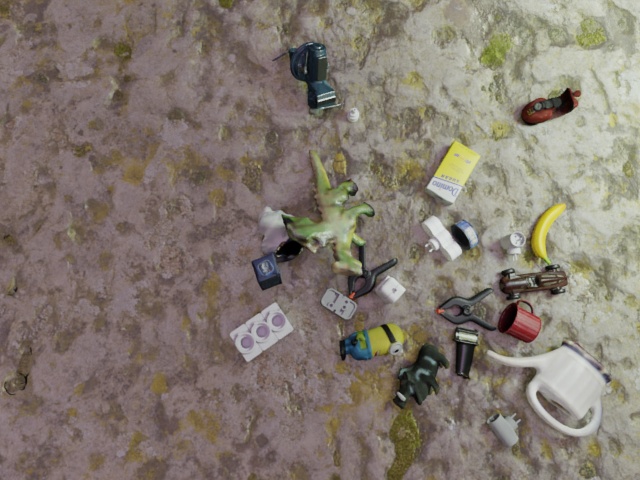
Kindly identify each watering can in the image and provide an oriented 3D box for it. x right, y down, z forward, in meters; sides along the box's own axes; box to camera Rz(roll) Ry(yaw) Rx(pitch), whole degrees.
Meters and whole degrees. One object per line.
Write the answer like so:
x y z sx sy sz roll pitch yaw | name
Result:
0.638 0.365 1.402 0.349 0.103 0.226 44 78 5 | watering can

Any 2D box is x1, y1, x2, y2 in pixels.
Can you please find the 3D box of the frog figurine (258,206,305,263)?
-0.120 -0.016 1.459 0.161 0.121 0.138 33 87 40 | frog figurine

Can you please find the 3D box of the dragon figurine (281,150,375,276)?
0.004 -0.071 1.406 0.245 0.119 0.415 -20 66 -39 | dragon figurine
